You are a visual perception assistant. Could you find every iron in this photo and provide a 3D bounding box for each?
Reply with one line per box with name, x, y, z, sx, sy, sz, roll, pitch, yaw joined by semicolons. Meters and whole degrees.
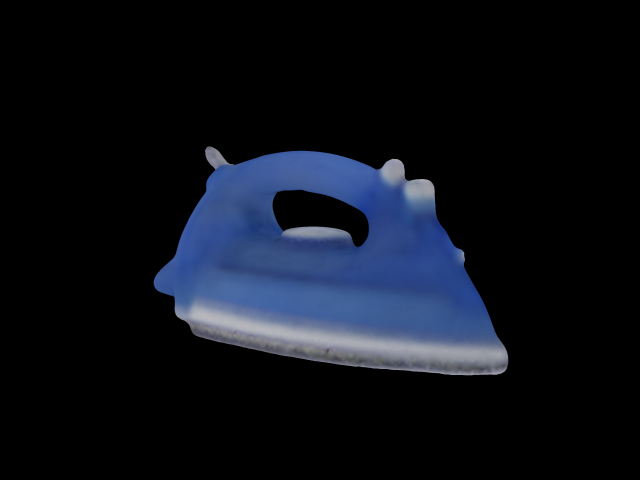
iron;0.004;0.001;0.400;0.257;0.141;0.119;3;6;33
